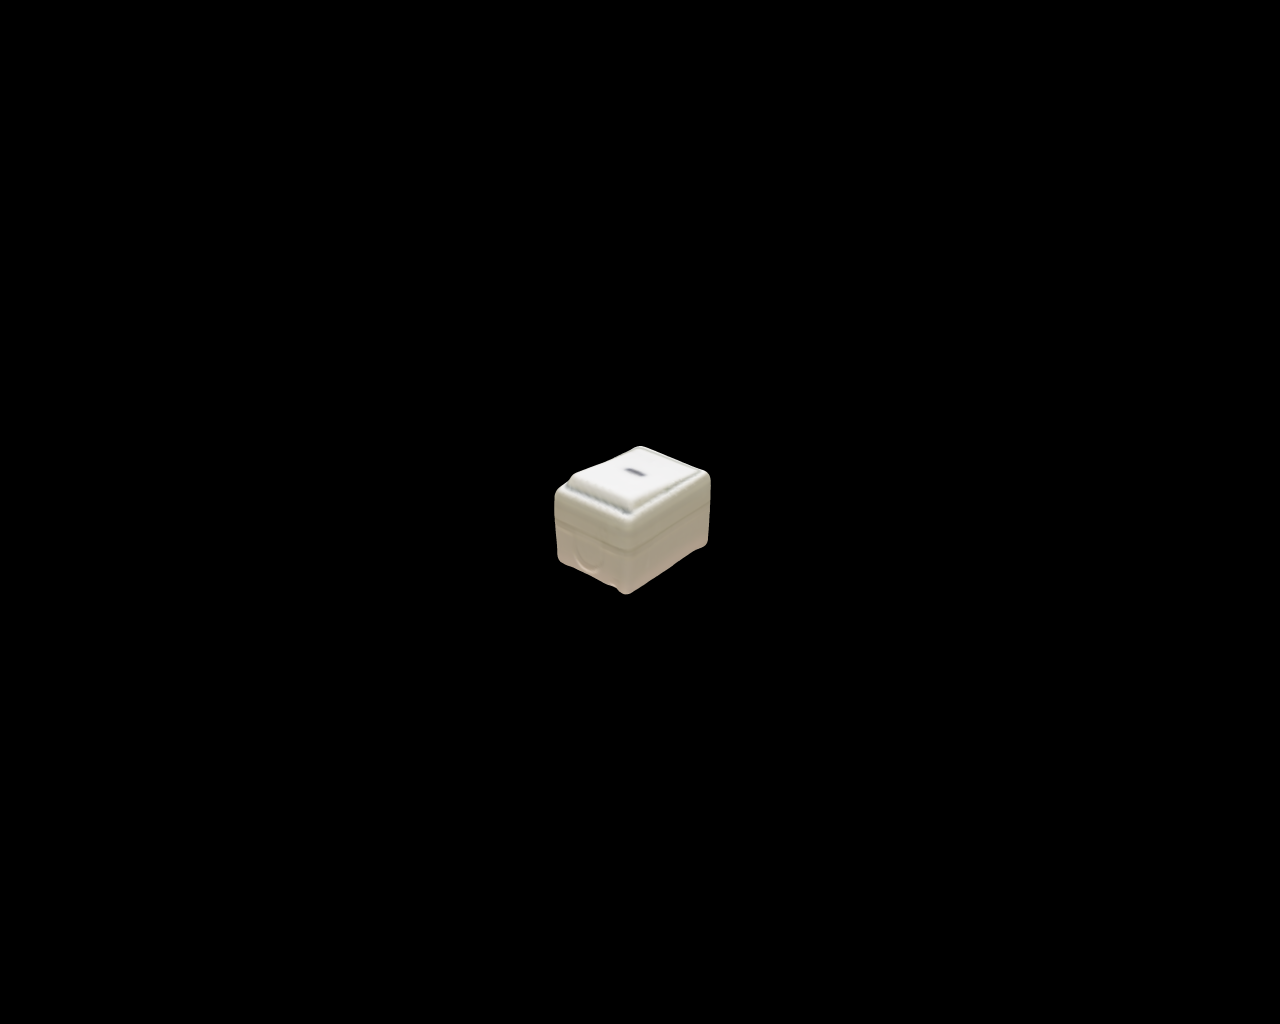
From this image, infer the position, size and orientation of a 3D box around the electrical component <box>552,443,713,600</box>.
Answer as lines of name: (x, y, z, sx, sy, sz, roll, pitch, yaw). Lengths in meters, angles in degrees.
electrical component: (0.001, -0.003, 0.650, 0.062, 0.061, 0.096, 24, 39, 34)
